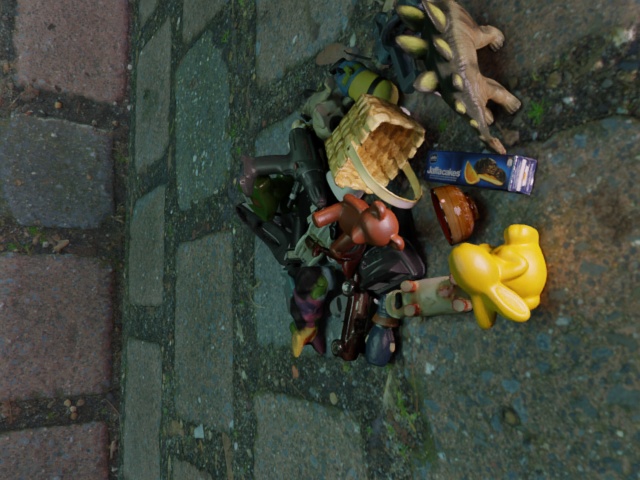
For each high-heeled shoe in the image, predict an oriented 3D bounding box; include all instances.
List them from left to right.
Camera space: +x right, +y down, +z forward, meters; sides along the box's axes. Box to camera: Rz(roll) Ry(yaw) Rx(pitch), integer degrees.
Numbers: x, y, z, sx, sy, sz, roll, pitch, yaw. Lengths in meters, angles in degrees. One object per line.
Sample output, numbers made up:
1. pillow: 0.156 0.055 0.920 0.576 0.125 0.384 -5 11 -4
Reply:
1. high-heeled shoe: -0.147 -0.007 1.485 0.086 0.145 0.249 -52 45 40

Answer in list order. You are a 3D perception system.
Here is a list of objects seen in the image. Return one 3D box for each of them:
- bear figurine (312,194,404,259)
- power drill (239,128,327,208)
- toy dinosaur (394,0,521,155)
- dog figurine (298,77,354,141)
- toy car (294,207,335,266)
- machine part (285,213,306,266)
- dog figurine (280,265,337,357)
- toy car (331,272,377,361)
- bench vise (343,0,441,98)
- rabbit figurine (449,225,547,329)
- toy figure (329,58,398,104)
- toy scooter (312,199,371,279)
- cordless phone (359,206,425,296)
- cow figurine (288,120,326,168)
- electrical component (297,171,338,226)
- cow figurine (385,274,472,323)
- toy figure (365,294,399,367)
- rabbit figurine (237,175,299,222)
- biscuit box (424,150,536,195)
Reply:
1. bear figurine: 0.077 -0.020 1.066 0.120 0.132 0.196 59 177 -19
2. power drill: -0.092 -0.163 1.313 0.207 0.086 0.232 -13 62 14
3. toy dinosaur: 0.228 -0.350 0.944 0.105 0.198 0.471 -36 60 44
4. dog figurine: 0.004 -0.303 1.346 0.191 0.121 0.172 -5 64 61
5. toy car: -0.003 -0.004 1.315 0.073 0.056 0.201 42 140 7
6. machine part: -0.058 -0.003 1.435 0.084 0.039 0.139 -10 72 30
7. dog figurine: -0.024 0.176 1.321 0.191 0.108 0.219 -17 77 62
8. toy car: 0.082 0.171 1.188 0.053 0.089 0.202 22 103 55
9. bench vise: 0.169 -0.390 1.104 0.223 0.129 0.240 -41 51 51
10. rabbit figurine: 0.271 0.058 0.859 0.122 0.173 0.162 -24 63 47
11. toy figure: 0.097 -0.344 1.195 0.180 0.082 0.089 53 144 27
12. toy scooter: 0.052 -0.004 1.204 0.075 0.135 0.183 -154 71 -71
13. cordless phone: 0.145 0.012 1.143 0.146 0.088 0.184 -35 47 49
14. cow figurine: -0.031 -0.248 1.413 0.098 0.068 0.167 -20 74 47
15. electrical component: -0.007 -0.096 1.371 0.115 0.058 0.134 -36 58 50
16. cow figurine: 0.207 0.108 1.008 0.195 0.127 0.085 -16 74 39
17. toy figure: 0.133 0.188 1.139 0.058 0.064 0.154 -35 -42 -86
18. rabbit figurine: -0.108 -0.139 1.458 0.121 0.170 0.159 -1 127 57
19. biscuit box: 0.279 -0.124 0.963 0.203 0.059 0.062 18 102 55
